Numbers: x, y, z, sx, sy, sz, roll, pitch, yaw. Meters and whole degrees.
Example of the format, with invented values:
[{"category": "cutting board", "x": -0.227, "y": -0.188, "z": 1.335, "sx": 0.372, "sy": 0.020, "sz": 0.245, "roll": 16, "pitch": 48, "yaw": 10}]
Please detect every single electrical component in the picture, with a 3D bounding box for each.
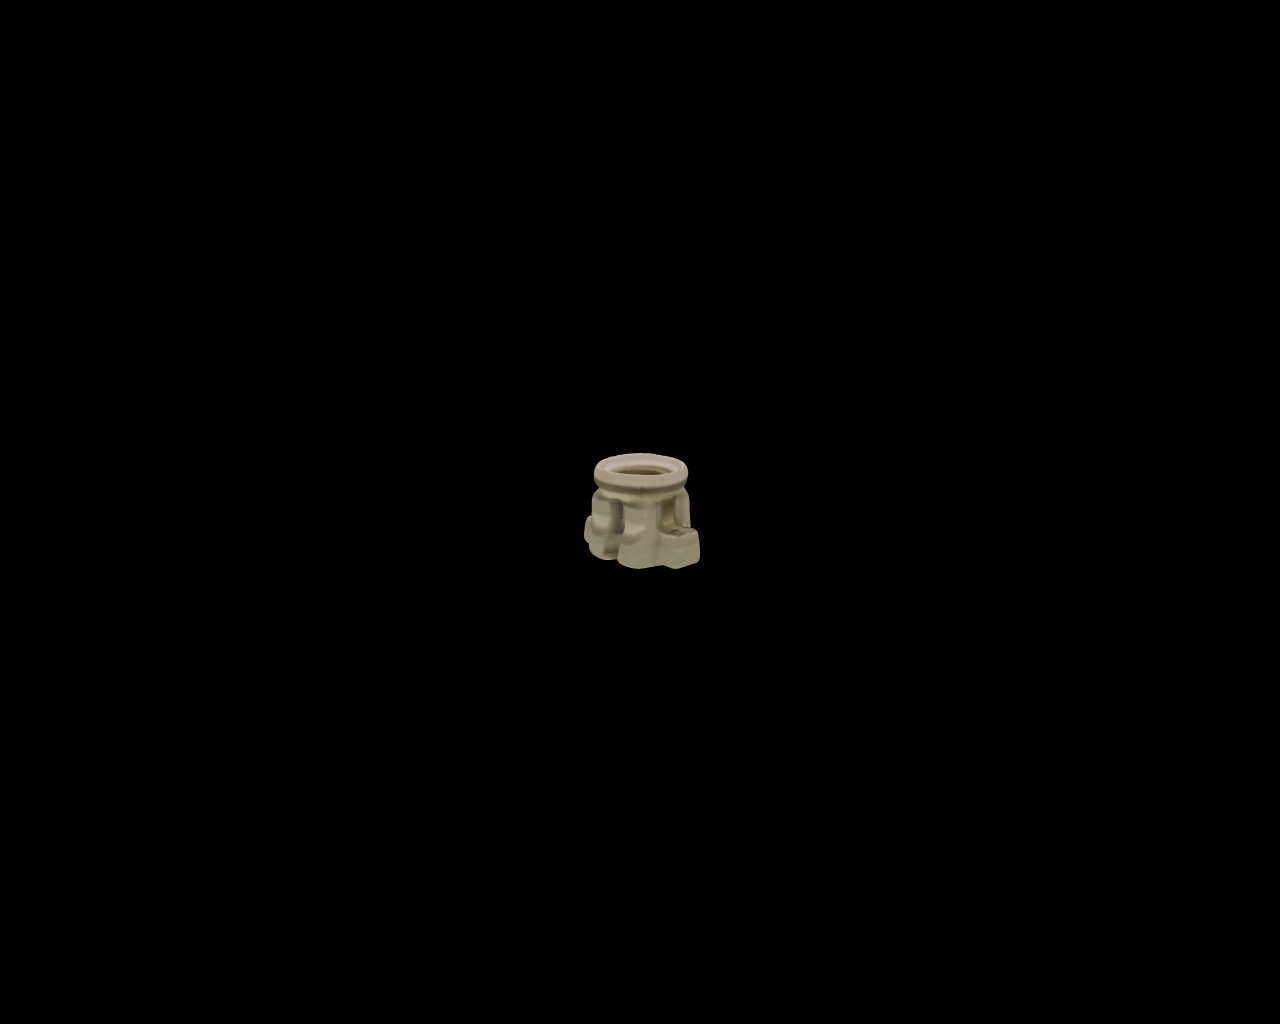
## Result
[{"category": "electrical component", "x": 0.001, "y": -0.003, "z": 0.650, "sx": 0.078, "sy": 0.056, "sz": 0.058, "roll": 14, "pitch": 22, "yaw": 40}]
